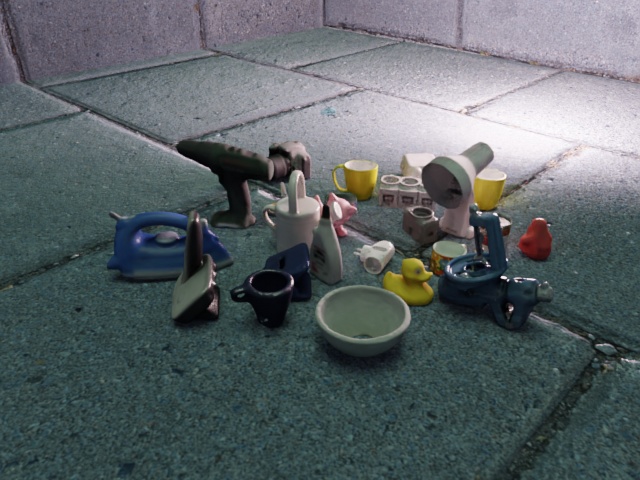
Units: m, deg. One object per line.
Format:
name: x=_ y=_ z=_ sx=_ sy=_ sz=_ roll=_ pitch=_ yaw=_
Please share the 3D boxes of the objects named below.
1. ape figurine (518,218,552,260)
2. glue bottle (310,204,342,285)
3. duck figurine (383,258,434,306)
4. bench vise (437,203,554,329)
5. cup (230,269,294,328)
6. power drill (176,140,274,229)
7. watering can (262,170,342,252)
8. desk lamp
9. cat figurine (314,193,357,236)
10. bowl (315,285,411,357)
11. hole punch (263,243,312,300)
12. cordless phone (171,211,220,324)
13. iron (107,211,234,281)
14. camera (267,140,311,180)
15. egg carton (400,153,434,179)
ape figurine: x=0.487 y=-0.008 z=1.283 sx=0.078 sy=0.092 sz=0.076 roll=-1 pitch=30 yaw=-2
glue bottle: x=0.011 y=0.004 z=1.176 sx=0.037 sy=0.173 sz=0.077 roll=-26 pitch=39 yaw=-37
duck figurine: x=0.178 y=0.075 z=1.142 sx=0.104 sy=0.086 sz=0.078 roll=15 pitch=33 yaw=23
bench vise: x=0.330 y=0.042 z=1.068 sx=0.207 sy=0.220 sz=0.121 roll=9 pitch=31 yaw=15
cup: x=-0.105 y=0.117 z=1.059 sx=0.118 sy=0.095 sz=0.091 roll=-10 pitch=32 yaw=-17
power drill: x=-0.225 y=-0.136 z=1.380 sx=0.229 sy=0.208 sz=0.075 roll=3 pitch=30 yaw=5
watering can: x=-0.041 y=-0.061 z=1.268 sx=0.173 sy=0.194 sz=0.100 roll=-5 pitch=30 yaw=-8
desk lamp: x=0.335 y=-0.117 z=1.348 sx=0.204 sy=0.214 sz=0.117 roll=-24 pitch=38 yaw=-35
cat figurine: x=0.027 y=-0.065 z=1.351 sx=0.067 sy=0.118 sz=0.127 roll=-22 pitch=37 yaw=-33
bowl: x=0.074 y=0.155 z=1.015 sx=0.167 sy=0.075 sz=0.167 roll=0 pitch=30 yaw=0
hole punch: x=-0.067 y=0.064 z=1.155 sx=0.101 sy=0.091 sz=0.108 roll=-2 pitch=30 yaw=-4
cordless phone: x=-0.242 y=0.051 z=1.081 sx=0.094 sy=0.185 sz=0.147 roll=-6 pitch=31 yaw=-10
iron: x=-0.318 y=-0.003 z=1.216 sx=0.258 sy=0.141 sz=0.118 roll=-3 pitch=30 yaw=-6
camera: x=-0.114 y=-0.232 z=1.654 sx=0.137 sy=0.101 sz=0.142 roll=-21 pitch=37 yaw=-33
egg carton: x=0.285 y=-0.198 z=1.631 sx=0.107 sy=0.069 sz=0.150 roll=-1 pitch=30 yaw=-3
